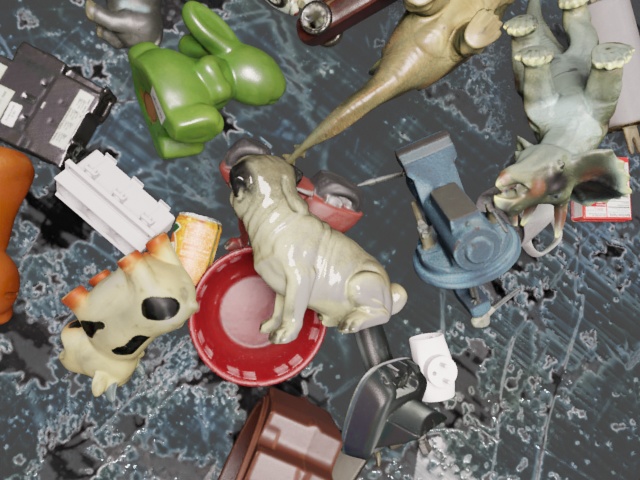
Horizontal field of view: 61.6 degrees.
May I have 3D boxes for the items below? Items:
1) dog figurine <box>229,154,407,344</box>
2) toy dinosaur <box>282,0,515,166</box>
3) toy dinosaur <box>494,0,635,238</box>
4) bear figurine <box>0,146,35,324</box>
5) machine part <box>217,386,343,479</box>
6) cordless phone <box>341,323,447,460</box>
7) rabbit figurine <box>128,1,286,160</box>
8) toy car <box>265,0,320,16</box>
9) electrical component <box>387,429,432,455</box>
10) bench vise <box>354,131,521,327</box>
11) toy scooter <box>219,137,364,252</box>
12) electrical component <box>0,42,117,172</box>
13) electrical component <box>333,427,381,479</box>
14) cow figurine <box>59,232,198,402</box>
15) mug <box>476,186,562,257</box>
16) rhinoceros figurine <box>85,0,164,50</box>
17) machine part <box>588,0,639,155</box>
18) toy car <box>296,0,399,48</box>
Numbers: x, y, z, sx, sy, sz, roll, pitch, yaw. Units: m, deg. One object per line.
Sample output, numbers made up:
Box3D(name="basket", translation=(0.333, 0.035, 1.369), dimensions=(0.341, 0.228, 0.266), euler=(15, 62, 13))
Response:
Box3D(name="dog figurine", translation=(-0.002, -0.002, 0.564), dimensions=(0.172, 0.121, 0.190), euler=(-6, 89, -24))
Box3D(name="toy dinosaur", translation=(0.138, -0.239, 0.625), dimensions=(0.471, 0.198, 0.105), euler=(-37, 91, -3))
Box3D(name="toy dinosaur", translation=(0.293, -0.172, 0.655), dimensions=(0.131, 0.405, 0.191), euler=(1, 130, 22))
Box3D(name="bear figurine", translation=(-0.381, -0.008, 0.575), dimensions=(0.132, 0.120, 0.195), euler=(12, 90, -4))
Box3D(name="machine part", translation=(-0.061, 0.265, 0.559), dimensions=(0.087, 0.201, 0.201), euler=(25, 83, -2))
Box3D(name="cordless phone", translation=(0.059, 0.138, 0.609), dimensions=(0.089, 0.146, 0.184), euler=(-27, 72, 23))
Box3D(name="rabbit figurine", translation=(-0.129, -0.188, 0.642), dimensions=(0.170, 0.121, 0.159), euler=(-23, 83, -27))
Box3D(name="toy car", translation=(-0.080, -0.366, 0.675), dimensions=(0.201, 0.056, 0.073), euler=(43, 75, -5))
Box3D(name="electrical component", translation=(0.102, 0.232, 0.676), dimensions=(0.063, 0.021, 0.094), euler=(-26, 89, -9))
Box3D(name="bench vise", translation=(0.159, 0.001, 0.645), dimensions=(0.129, 0.224, 0.240), euler=(-28, 121, -5))
Box3D(name="toy scooter", translation=(-0.044, -0.032, 0.645), dimensions=(0.184, 0.075, 0.135), euler=(20, 107, -20))
Box3D(name="electrical component", translation=(-0.324, -0.155, 0.621), dimensions=(0.134, 0.058, 0.115), euler=(29, 81, -5))
Box3D(name="electrical component", translation=(0.028, 0.271, 0.654), dimensions=(0.078, 0.045, 0.102), euler=(26, 79, 22))
Box3D(name="cow figurine", translation=(-0.211, 0.091, 0.583), dimensions=(0.195, 0.085, 0.127), euler=(-31, 96, 25))
Box3D(name="mug", translation=(0.277, -0.040, 0.694), dimensions=(0.107, 0.081, 0.109), euler=(-33, 82, -18))
Box3D(name="rhinoceros figurine", translation=(-0.217, -0.320, 0.640), dimensions=(0.112, 0.073, 0.190), euler=(6, 86, -7))
Box3D(name="machine part", translation=(0.397, -0.233, 0.727), dimensions=(0.079, 0.079, 0.243), euler=(-13, 89, -9))
Box3D(name="toy car", translation=(0.062, -0.295, 0.641), dimensions=(0.202, 0.089, 0.053), euler=(-25, 90, 17))
